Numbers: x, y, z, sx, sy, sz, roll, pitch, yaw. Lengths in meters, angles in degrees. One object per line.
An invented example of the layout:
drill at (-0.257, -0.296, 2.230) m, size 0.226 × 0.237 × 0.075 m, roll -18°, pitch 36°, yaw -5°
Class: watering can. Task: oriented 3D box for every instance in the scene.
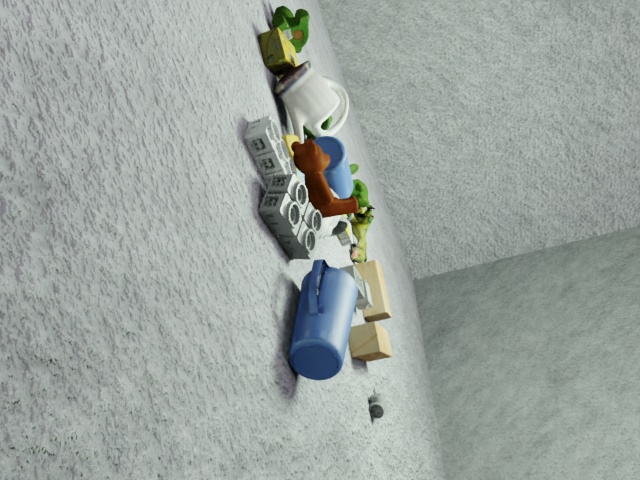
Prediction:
watering can at (-0.042, -0.377, 1.487) m, size 0.223 × 0.103 × 0.354 m, roll 46°, pitch 55°, yaw -13°

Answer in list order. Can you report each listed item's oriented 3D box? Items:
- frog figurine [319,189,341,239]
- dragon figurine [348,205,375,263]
frog figurine at (0.004, -0.069, 1.377) m, size 0.162 × 0.123 × 0.135 m, roll -104°, pitch -167°, yaw -67°
dragon figurine at (0.162, -0.030, 2.080) m, size 0.417 × 0.122 × 0.239 m, roll -65°, pitch 155°, yaw -68°
